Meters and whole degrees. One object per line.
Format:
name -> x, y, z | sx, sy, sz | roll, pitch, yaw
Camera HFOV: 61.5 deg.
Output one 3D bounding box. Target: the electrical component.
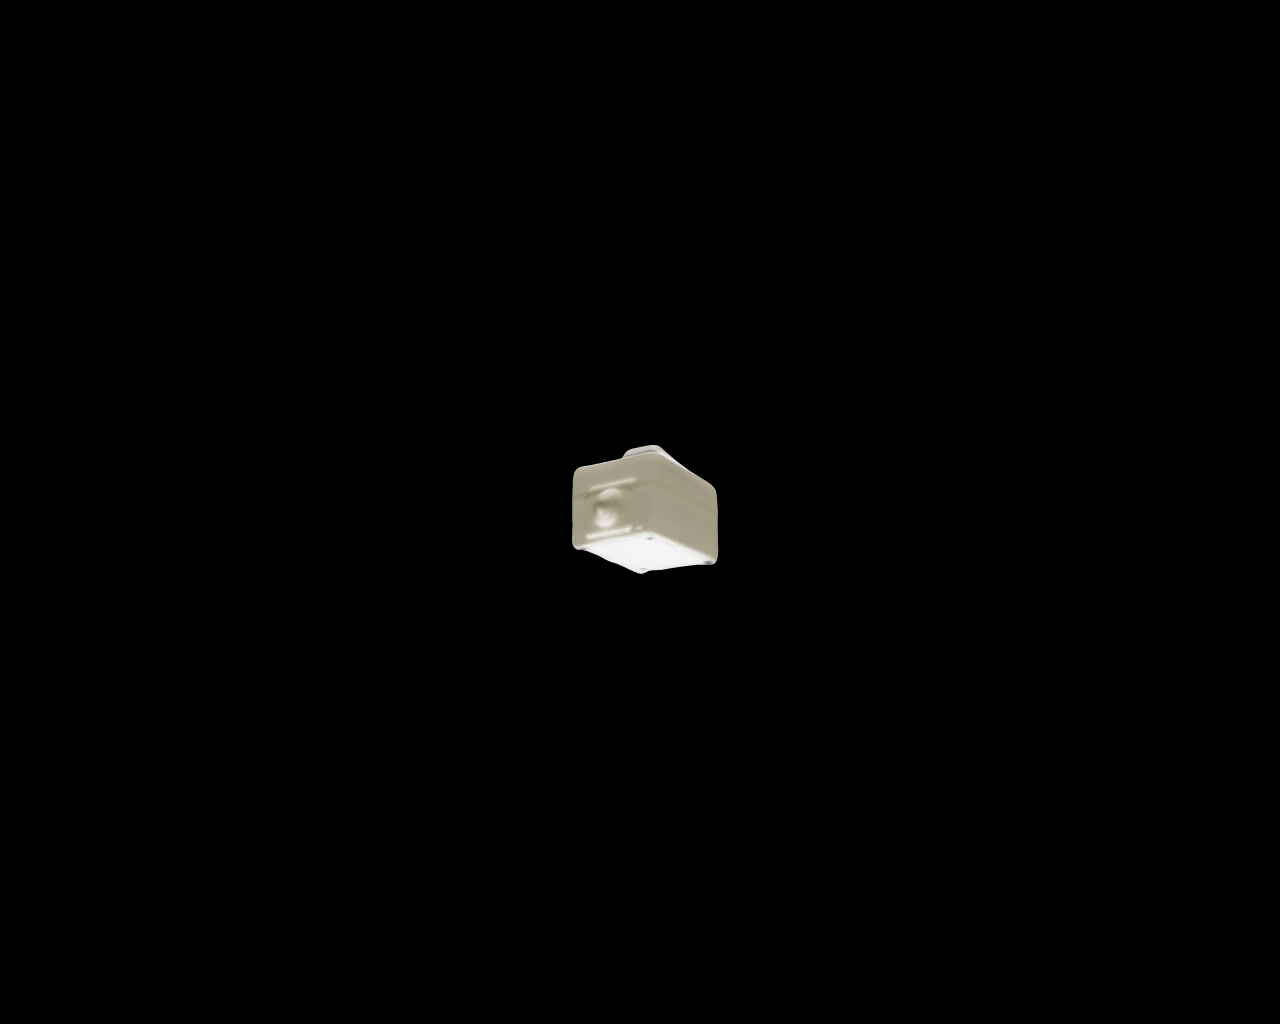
electrical component -> 0.001, -0.003, 0.650 | 0.061, 0.061, 0.096 | -11, -21, 30
